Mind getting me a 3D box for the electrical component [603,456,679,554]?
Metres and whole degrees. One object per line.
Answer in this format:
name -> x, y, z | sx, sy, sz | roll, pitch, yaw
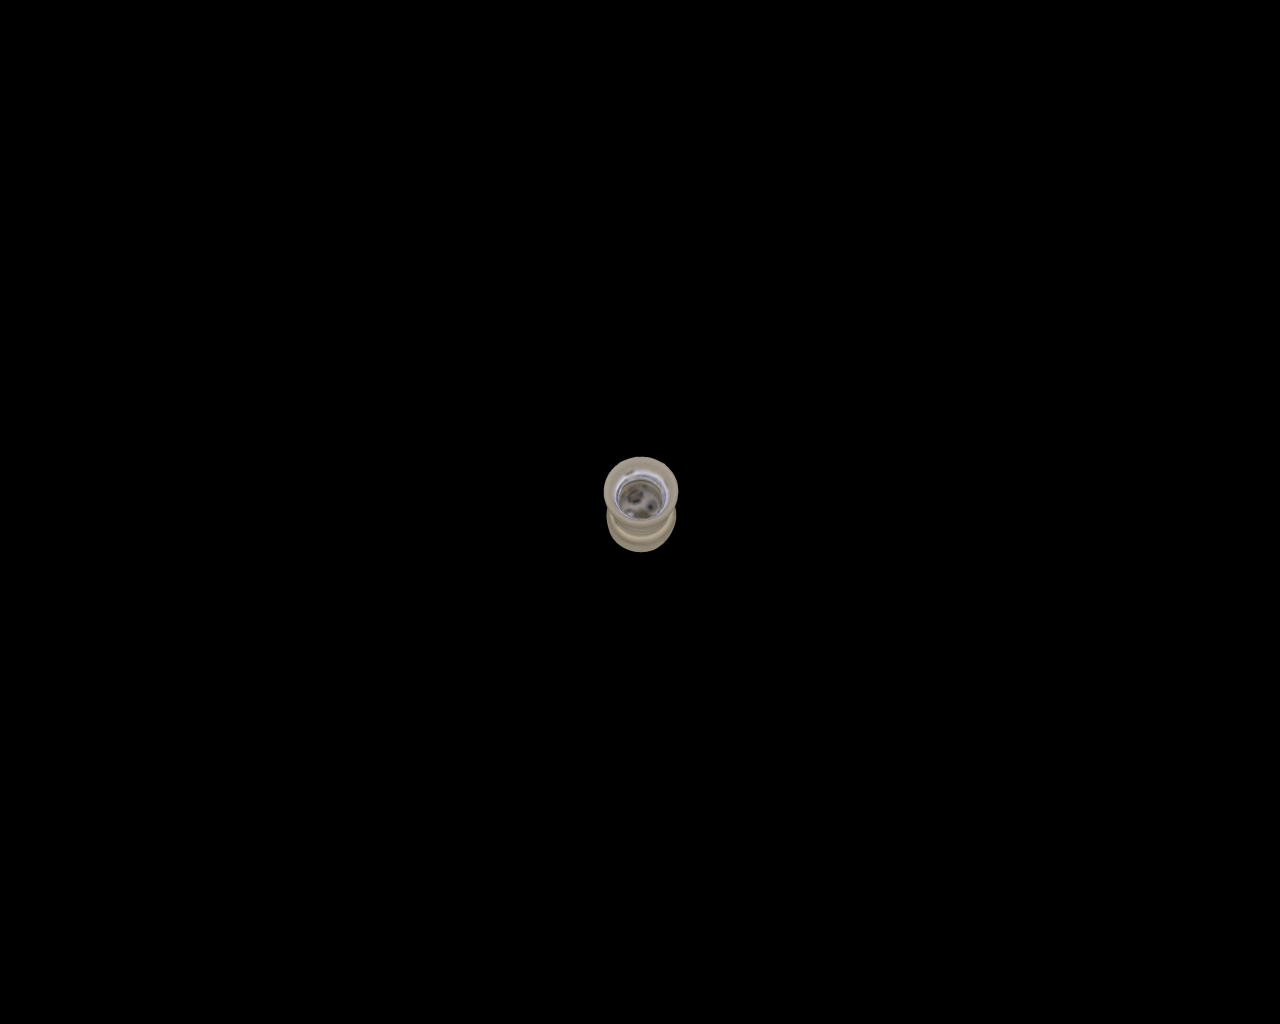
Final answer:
electrical component -> 0.001, -0.003, 0.650 | 0.045, 0.045, 0.055 | 0, -23, 0
